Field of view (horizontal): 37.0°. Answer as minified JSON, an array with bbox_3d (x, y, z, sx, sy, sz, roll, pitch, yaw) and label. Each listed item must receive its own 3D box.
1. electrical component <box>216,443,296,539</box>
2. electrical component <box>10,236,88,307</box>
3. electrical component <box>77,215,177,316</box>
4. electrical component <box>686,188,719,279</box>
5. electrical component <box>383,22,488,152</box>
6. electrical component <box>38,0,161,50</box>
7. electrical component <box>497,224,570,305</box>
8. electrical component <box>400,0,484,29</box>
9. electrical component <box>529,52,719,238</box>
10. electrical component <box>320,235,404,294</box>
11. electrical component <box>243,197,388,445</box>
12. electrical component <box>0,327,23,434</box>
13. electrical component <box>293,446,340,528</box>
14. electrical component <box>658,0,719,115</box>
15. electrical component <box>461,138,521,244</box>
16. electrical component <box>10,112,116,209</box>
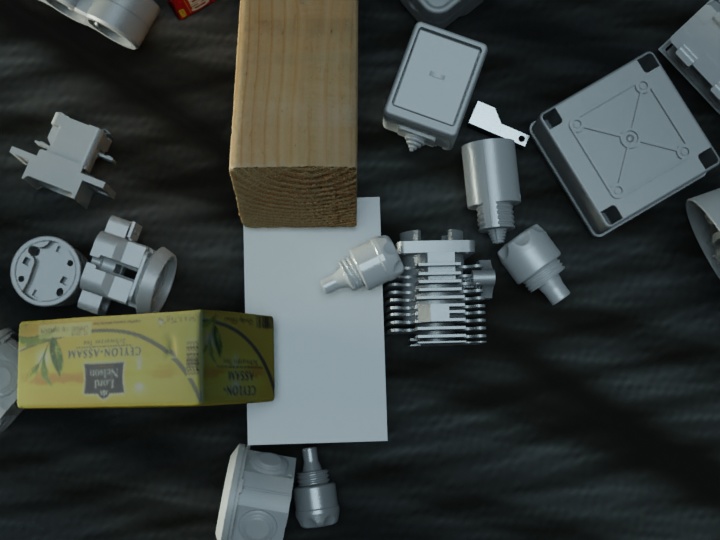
[{"bbox_3d":[-0.080,0.176,0.826,0.051,0.080,0.080,11,84,-4],"label":"electrical component"},{"bbox_3d":[-0.245,0.003,0.859,0.055,0.047,0.055,0,84,0],"label":"electrical component"},{"bbox_3d":[-0.182,0.003,0.854,0.057,0.058,0.078,19,85,5],"label":"electrical component"},{"bbox_3d":[0.295,-0.020,0.834,0.064,0.099,0.099,-25,85,-8],"label":"electrical component"},{"bbox_3d":[0.058,-0.142,0.865,0.062,0.061,0.096,20,85,2],"label":"electrical component"},{"bbox_3d":[-0.224,-0.245,0.881,0.138,0.052,0.073,28,85,4],"label":"electrical component"},{"bbox_3d":[0.143,-0.002,0.860,0.043,0.043,0.062,-36,86,-3],"label":"electrical component"},{"bbox_3d":[0.079,-0.243,0.876,0.095,0.059,0.053,-39,86,-3],"label":"electrical component"},{"bbox_3d":[0.210,-0.100,0.863,0.109,0.056,0.108,-30,85,-3],"label":"electrical component"},{"bbox_3d":[0.000,0.000,0.803,0.061,0.035,0.035,-25,85,0],"label":"electrical component"},{"bbox_3d":[-0.035,0.041,0.848,0.105,0.060,0.186,-2,84,0],"label":"electrical component"},{"bbox_3d":[-0.283,0.089,0.835,0.051,0.080,0.080,38,86,-2],"label":"electrical component"},{"bbox_3d":[-0.036,0.170,0.848,0.035,0.035,0.061,-8,82,-1],"label":"electrical component"},{"bbox_3d":[0.307,-0.158,0.858,0.121,0.063,0.079,48,121,4],"label":"electrical component"},{"bbox_3d":[0.107,-0.062,0.866,0.043,0.043,0.081,-5,84,0],"label":"electrical component"},{"bbox_3d":[-0.235,-0.090,0.872,0.081,0.042,0.063,21,81,2],"label":"electrical component"}]
